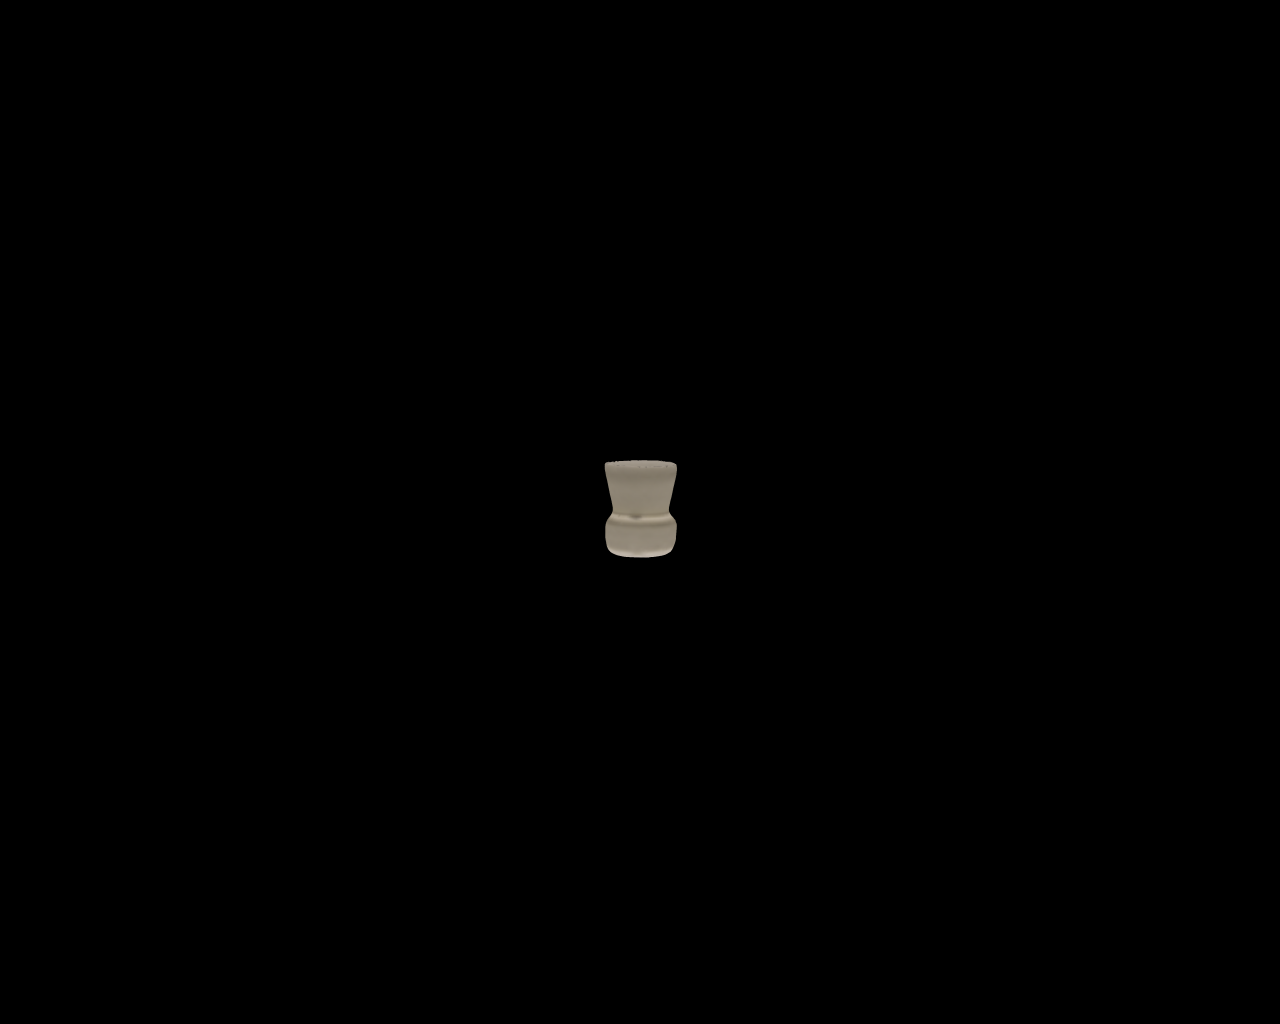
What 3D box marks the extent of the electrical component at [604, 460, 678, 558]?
[{"bbox_3d":[0.001,-0.003,0.650,0.045,0.055,0.045,0,8,0],"label":"electrical component"}]
